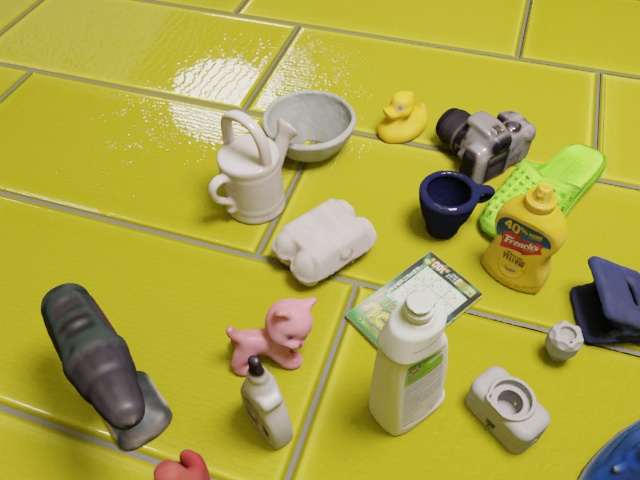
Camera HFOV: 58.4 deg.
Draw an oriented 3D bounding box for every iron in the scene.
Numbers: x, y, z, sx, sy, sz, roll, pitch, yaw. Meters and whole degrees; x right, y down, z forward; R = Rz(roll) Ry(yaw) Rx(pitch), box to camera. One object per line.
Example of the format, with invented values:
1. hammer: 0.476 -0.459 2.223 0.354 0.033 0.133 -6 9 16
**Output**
1. iron: 0.420 0.229 0.638 0.258 0.141 0.118 -13 52 -9

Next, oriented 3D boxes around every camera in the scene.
1. camera: 0.282 -0.188 1.008 0.143 0.101 0.136 -29 55 -20

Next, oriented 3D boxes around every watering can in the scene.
1. watering can: -0.108 -0.129 0.911 0.100 0.194 0.173 15 53 14

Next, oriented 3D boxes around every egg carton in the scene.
1. egg carton: 0.008 0.003 0.880 0.150 0.069 0.107 -33 57 -23

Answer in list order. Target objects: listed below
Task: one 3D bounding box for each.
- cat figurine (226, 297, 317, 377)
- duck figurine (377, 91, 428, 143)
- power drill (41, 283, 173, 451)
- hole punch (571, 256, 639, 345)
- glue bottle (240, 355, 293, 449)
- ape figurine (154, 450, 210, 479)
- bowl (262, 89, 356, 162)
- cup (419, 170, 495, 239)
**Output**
1. cat figurine: -0.062 0.119 0.757 0.128 0.118 0.067 -9 51 -5
2. duck figurine: 0.156 -0.237 1.061 0.105 0.086 0.077 -26 55 -18
3. power drill: -0.243 0.161 0.670 0.076 0.208 0.229 -33 57 -22
4. hole punch: 0.414 0.081 0.790 0.101 0.091 0.108 0 51 2
5. glue bottle: -0.067 0.181 0.671 0.037 0.173 0.078 -32 56 -22
6. ape figurine: -0.162 0.276 0.649 0.078 0.092 0.076 -36 58 -24
7. bowl: -0.019 -0.195 1.039 0.167 0.075 0.167 -1 51 1
8. cup: 0.210 -0.049 0.900 0.118 0.095 0.091 -7 51 -3
